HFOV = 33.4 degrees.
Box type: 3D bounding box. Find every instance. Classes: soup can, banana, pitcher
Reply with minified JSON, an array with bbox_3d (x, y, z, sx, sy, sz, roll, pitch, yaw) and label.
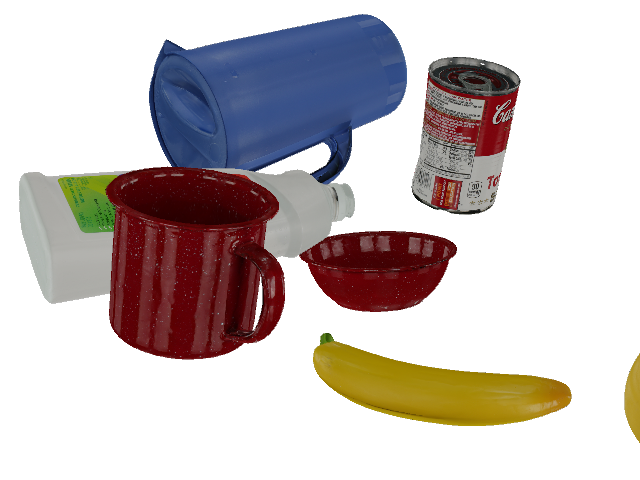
[{"bbox_3d":[0.108,-0.079,0.810,0.068,0.102,0.068,5,30,-3],"label":"soup can"},{"bbox_3d":[0.069,0.096,0.737,0.198,0.037,0.069,11,35,29],"label":"banana"},{"bbox_3d":[-0.030,-0.135,1.042,0.242,0.149,0.145,-22,32,-32],"label":"pitcher"}]

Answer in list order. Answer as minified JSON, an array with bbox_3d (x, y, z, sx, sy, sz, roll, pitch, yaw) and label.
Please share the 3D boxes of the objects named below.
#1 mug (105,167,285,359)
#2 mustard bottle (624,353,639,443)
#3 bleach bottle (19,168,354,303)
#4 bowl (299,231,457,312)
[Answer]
[{"bbox_3d":[-0.064,0.016,0.582,0.117,0.081,0.093,23,26,34],"label":"mug"},{"bbox_3d":[0.219,0.098,0.576,0.096,0.058,0.191,-6,35,-2],"label":"mustard bottle"},{"bbox_3d":[-0.095,-0.019,0.820,0.250,0.068,0.103,-10,45,-23],"label":"bleach bottle"},{"bbox_3d":[0.060,0.034,1.092,0.162,0.055,0.162,-3,13,0],"label":"bowl"}]
